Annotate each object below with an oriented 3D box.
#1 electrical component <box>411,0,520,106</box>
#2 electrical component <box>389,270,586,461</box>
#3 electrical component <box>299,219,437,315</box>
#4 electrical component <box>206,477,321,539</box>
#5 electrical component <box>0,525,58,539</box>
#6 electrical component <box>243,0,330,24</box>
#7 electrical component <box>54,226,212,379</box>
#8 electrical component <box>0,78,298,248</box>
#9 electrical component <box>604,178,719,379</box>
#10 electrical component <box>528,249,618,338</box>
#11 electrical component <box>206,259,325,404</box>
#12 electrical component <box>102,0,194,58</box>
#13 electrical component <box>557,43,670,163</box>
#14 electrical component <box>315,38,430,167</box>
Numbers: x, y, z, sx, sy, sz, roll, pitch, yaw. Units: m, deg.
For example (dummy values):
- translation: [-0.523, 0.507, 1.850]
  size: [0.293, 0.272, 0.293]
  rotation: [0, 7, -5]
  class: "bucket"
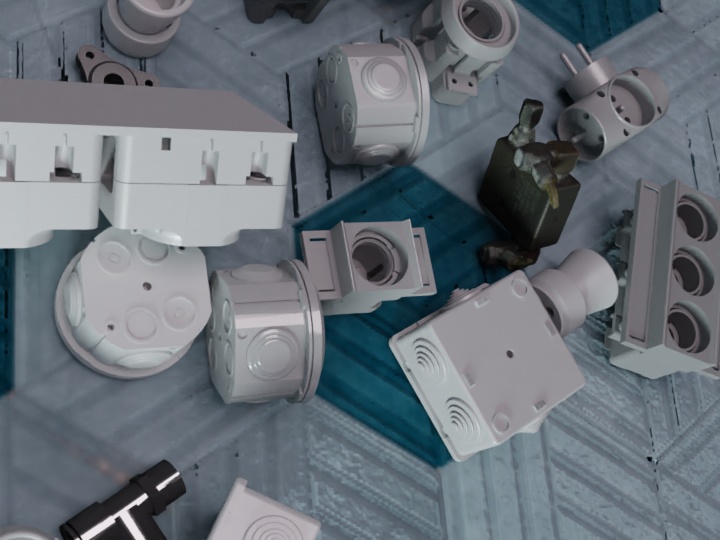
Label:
- translation: [0.072, -0.160, 0.733]
  size: [0.058, 0.057, 0.078]
  rotation: [7, 70, -24]
  class: "electrical component"
- translation: [0.081, 0.057, 0.667]
  size: [0.100, 0.048, 0.099]
  rotation: [-28, 86, -31]
  class: "electrical component"
- translation: [0.000, 0.000, 0.639]
  size: [0.081, 0.064, 0.042]
  rotation: [-2, 74, -26]
  class: "electrical component"
- translation: [-0.062, 0.161, 0.535]
  size: [0.048, 0.099, 0.099]
  rotation: [25, 63, -2]
  class: "electrical component"
- translation: [-0.166, 0.148, 0.513]
  size: [0.066, 0.055, 0.048]
  rotation: [-3, 74, -27]
  class: "electrical component"
- translation: [-0.049, -0.213, 0.693]
  size: [0.050, 0.056, 0.089]
  rotation: [-7, 76, -27]
  class: "electrical component"
- translation: [-0.121, 0.016, 0.583]
  size: [0.080, 0.051, 0.080]
  rotation: [8, 69, -23]
  class: "electrical component"
- translation: [-0.141, -0.057, 0.558]
  size: [0.186, 0.105, 0.060]
  rotation: [-1, 111, -26]
  class: "electrical component"
- translation: [0.210, 0.009, 0.737]
  size: [0.079, 0.063, 0.121]
  rotation: [20, 65, -18]
  class: "electrical component"
- translation: [0.136, 0.017, 0.710]
  size: [0.055, 0.045, 0.045]
  rotation: [-29, 87, -30]
  class: "electrical component"
- translation: [-0.053, 0.035, 0.593]
  size: [0.051, 0.080, 0.080]
  rotation: [-3, 74, -21]
  class: "electrical component"
- translation: [-0.126, -0.157, 0.637]
  size: [0.045, 0.055, 0.045]
  rotation: [8, 69, -23]
  class: "electrical component"
- translation: [0.174, -0.128, 0.778]
  size: [0.077, 0.044, 0.079]
  rotation: [-33, 88, -31]
  class: "electrical component"
- translation: [0.008, -0.104, 0.670]
  size: [0.051, 0.080, 0.080]
  rotation: [-6, 75, -21]
  class: "electrical component"
